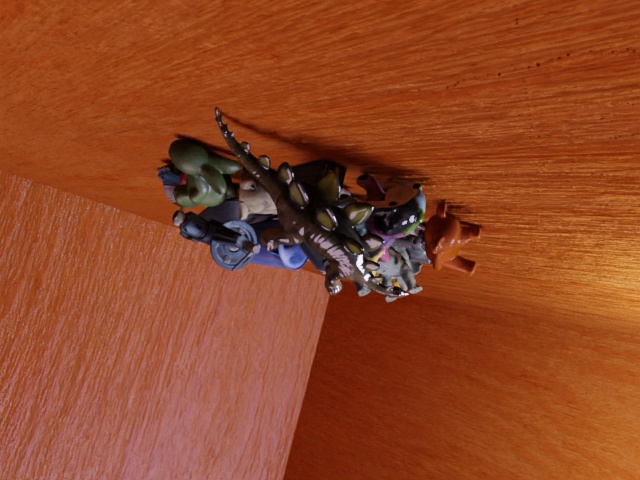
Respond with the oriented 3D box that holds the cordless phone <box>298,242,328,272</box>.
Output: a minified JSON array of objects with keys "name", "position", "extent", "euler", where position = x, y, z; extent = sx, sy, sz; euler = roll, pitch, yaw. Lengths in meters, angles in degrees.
[{"name":"cordless phone","position":[-0.004,-0.004,1.378],"extent":[0.146,0.089,0.184],"euler":[53,-176,-6]}]

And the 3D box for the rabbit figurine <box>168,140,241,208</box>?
[{"name":"rabbit figurine","position":[-0.256,-0.141,1.145],"extent":[0.159,0.121,0.170],"euler":[18,159,21]}]

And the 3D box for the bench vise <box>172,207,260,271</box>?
[{"name":"bench vise","position":[-0.222,-0.007,1.239],"extent":[0.223,0.129,0.241],"euler":[46,161,-31]}]

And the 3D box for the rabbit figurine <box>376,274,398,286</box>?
[{"name":"rabbit figurine","position":[0.218,0.073,1.758],"extent":[0.173,0.162,0.122],"euler":[33,-177,-5]}]

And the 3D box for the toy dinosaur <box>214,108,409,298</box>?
[{"name":"toy dinosaur","position":[-0.017,-0.041,0.949],"extent":[0.471,0.105,0.198],"euler":[37,144,-9]}]

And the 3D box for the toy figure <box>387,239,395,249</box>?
[{"name":"toy figure","position":[0.084,-0.038,1.211],"extent":[0.180,0.089,0.082],"euler":[38,133,15]}]

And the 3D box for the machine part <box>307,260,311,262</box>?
[{"name":"machine part","position":[-0.063,0.018,1.550],"extent":[0.243,0.079,0.079],"euler":[10,171,21]}]

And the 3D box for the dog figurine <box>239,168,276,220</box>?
[{"name":"dog figurine","position":[-0.084,-0.101,1.218],"extent":[0.191,0.121,0.172],"euler":[3,-178,-3]}]

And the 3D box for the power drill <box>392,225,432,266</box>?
[{"name":"power drill","position":[0.269,0.014,1.399],"extent":[0.232,0.086,0.207],"euler":[12,176,28]}]

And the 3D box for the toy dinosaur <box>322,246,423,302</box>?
[{"name":"toy dinosaur","position":[0.162,0.061,1.529],"extent":[0.404,0.192,0.131],"euler":[22,134,-38]}]

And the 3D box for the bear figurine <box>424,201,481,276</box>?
[{"name":"bear figurine","position":[0.283,-0.003,1.133],"extent":[0.132,0.120,0.195],"euler":[10,167,8]}]

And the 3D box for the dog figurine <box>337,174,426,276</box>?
[{"name":"dog figurine","position":[0.119,-0.011,1.032],"extent":[0.192,0.108,0.218],"euler":[13,137,31]}]

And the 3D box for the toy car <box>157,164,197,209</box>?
[{"name":"toy car","position":[-0.348,-0.135,1.403],"extent":[0.161,0.103,0.109],"euler":[18,171,-37]}]

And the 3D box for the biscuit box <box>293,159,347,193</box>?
[{"name":"biscuit box","position":[-0.027,-0.114,1.087],"extent":[0.059,0.062,0.203],"euler":[18,172,-28]}]

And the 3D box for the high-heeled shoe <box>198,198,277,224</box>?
[{"name":"high-heeled shoe","position":[-0.187,-0.081,1.388],"extent":[0.249,0.086,0.145],"euler":[-1,-163,12]}]
